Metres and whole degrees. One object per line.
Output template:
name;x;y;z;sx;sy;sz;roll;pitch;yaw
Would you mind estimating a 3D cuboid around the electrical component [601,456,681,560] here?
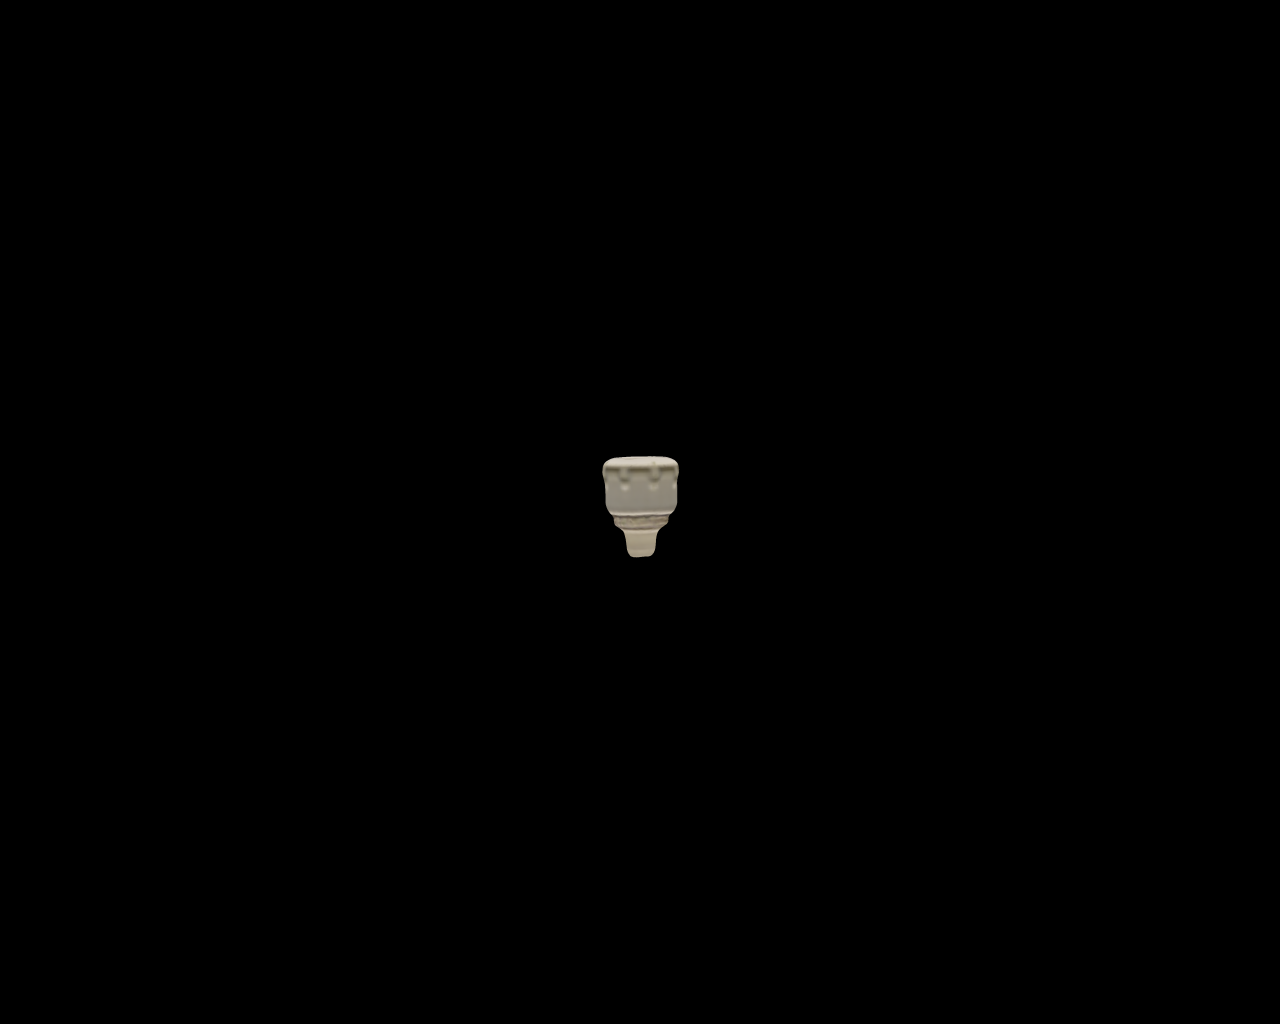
electrical component;0.001;-0.003;0.650;0.048;0.062;0.048;0;5;0
